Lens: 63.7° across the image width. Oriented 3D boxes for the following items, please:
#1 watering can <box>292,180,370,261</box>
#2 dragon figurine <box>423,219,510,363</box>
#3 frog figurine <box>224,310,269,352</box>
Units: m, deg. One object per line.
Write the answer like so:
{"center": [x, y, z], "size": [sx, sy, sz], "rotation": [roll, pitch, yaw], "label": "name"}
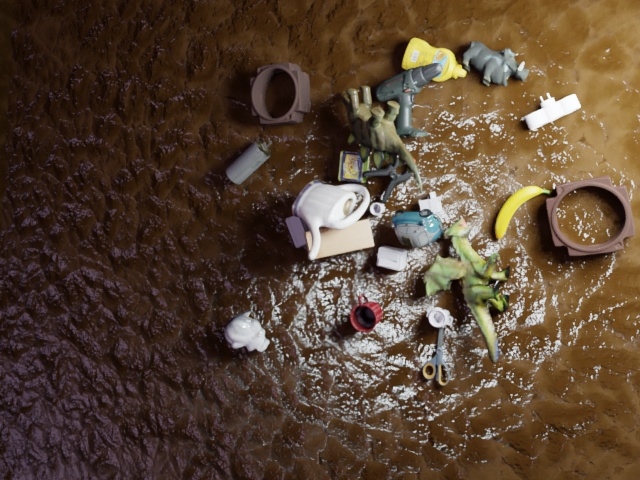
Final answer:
{"center": [0.005, -0.080, 1.595], "size": [0.226, 0.354, 0.101], "rotation": [19, 138, 33], "label": "watering can"}
{"center": [0.428, 0.142, 1.539], "size": [0.243, 0.122, 0.410], "rotation": [5, 89, 34], "label": "dragon figurine"}
{"center": [-0.270, 0.353, 1.893], "size": [0.137, 0.121, 0.162], "rotation": [-42, 64, 4], "label": "frog figurine"}
